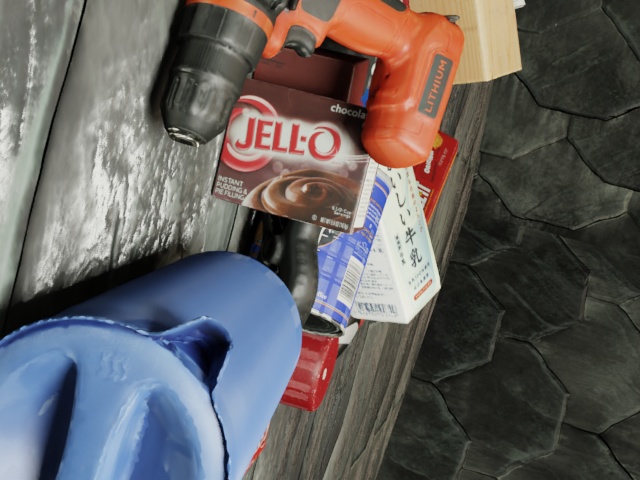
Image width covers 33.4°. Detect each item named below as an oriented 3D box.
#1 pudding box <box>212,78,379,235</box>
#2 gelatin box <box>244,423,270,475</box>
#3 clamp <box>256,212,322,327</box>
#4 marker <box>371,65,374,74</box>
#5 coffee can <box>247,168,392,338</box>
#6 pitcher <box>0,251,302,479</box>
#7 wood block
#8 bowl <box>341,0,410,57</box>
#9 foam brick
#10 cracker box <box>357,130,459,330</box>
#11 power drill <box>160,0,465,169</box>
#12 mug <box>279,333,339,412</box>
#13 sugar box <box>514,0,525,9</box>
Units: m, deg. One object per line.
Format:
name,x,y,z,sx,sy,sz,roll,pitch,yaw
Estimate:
pudding box,-0.014,-0.061,0.768,0.039,0.113,0.090,-14,118,-74
gelatin box,-0.071,0.185,1.048,0.089,0.030,0.073,-40,144,-71
clamp,-0.029,0.005,0.838,0.120,0.039,0.171,2,-105,66
marker,0.070,-0.160,1.044,0.121,0.020,0.020,-18,123,-76
coffee can,-0.006,0.001,0.923,0.103,0.103,0.140,71,36,-71
pitcher,-0.092,0.086,0.588,0.242,0.149,0.145,-43,132,-76
wood block,0.131,-0.262,1.059,0.090,0.091,0.206,-26,111,-53
bowl,0.021,-0.206,0.805,0.162,0.055,0.162,-9,90,-71
foam brick,-0.008,-0.119,0.810,0.051,0.078,0.053,-39,143,-69
cracker box,0.077,-0.016,1.268,0.214,0.072,0.164,-59,-176,50
power drill,0.000,-0.115,0.656,0.187,0.057,0.184,28,76,-38
mug,-0.029,0.102,1.009,0.093,0.081,0.117,-23,128,-76
sugar box,0.153,-0.321,1.125,0.048,0.093,0.176,-17,97,-29
